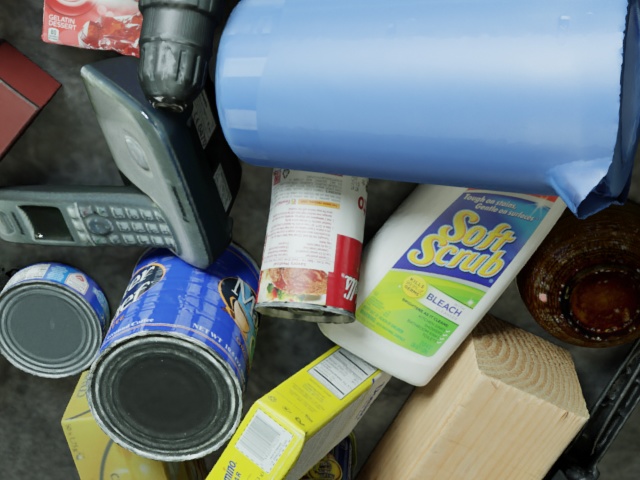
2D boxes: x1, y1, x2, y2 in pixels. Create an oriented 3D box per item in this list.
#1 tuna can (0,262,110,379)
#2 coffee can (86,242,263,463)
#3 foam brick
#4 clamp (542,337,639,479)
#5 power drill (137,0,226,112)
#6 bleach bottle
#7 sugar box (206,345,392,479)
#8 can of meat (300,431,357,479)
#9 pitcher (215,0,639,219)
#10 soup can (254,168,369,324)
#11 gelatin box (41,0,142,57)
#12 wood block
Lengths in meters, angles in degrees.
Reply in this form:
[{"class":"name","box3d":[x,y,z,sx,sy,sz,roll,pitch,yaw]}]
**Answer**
[{"class":"tuna can","box3d":[-0.203,0.060,0.807,0.086,0.033,0.086,2,117,3]},{"class":"coffee can","box3d":[-0.095,0.070,0.744,0.103,0.140,0.103,2,118,3]},{"class":"foam brick","box3d":[-0.223,-0.086,0.722,0.051,0.053,0.078,39,114,-15]},{"class":"clamp","box3d":[0.191,0.166,0.794,0.036,0.164,0.210,32,148,11]},{"class":"power drill","box3d":[-0.144,-0.173,0.630,0.187,0.057,0.184,7,81,2]},{"class":"bleach bottle","box3d":[0.103,-0.020,0.728,0.102,0.068,0.251,30,113,-9]},{"class":"sugar box","box3d":[-0.009,0.126,0.749,0.048,0.176,0.093,38,115,11]},{"class":"can of meat","box3d":[-0.024,0.190,0.833,0.102,0.084,0.057,-1,118,5]},{"class":"pitcher","box3d":[0.069,-0.102,0.636,0.243,0.149,0.145,4,110,20]},{"class":"soup can","box3d":[-0.005,0.001,0.717,0.068,0.068,0.102,6,78,1]},{"class":"gelatin box","box3d":[-0.132,-0.159,0.690,0.089,0.030,0.073,11,117,-2]},{"class":"wood block","box3d":[0.103,0.166,0.808,0.090,0.090,0.206,25,116,-10]}]
